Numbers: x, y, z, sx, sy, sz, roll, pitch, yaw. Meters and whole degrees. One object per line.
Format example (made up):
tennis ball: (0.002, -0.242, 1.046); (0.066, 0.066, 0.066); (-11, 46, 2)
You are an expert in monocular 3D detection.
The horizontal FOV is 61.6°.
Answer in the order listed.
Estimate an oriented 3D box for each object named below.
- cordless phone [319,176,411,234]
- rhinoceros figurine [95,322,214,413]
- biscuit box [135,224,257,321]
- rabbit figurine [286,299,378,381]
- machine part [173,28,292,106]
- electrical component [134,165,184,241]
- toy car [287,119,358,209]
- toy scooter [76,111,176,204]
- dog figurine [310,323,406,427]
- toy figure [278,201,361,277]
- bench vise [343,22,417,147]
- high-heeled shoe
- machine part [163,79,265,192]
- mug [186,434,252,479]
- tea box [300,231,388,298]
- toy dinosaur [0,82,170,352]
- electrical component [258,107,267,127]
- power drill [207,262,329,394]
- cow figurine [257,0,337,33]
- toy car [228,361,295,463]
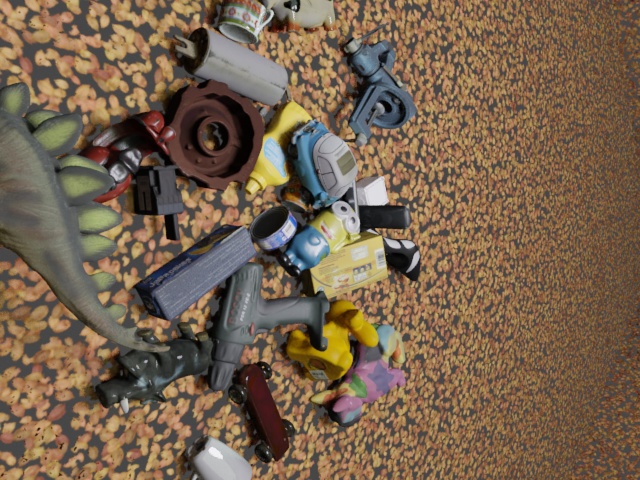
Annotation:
cordless phone: (0.092, -0.083, 1.077); (0.089, 0.184, 0.146); (-20, 109, -53)
rhinoceros figurine: (-0.257, 0.200, 0.846); (0.190, 0.073, 0.112); (-16, 116, -45)
biscuit box: (-0.201, 0.049, 0.889); (0.203, 0.059, 0.062); (-39, 121, -36)
rabbit figurine: (0.031, 0.185, 1.091); (0.121, 0.162, 0.173); (51, 41, -21)
machine part: (-0.139, -0.287, 0.904); (0.243, 0.079, 0.079); (10, 87, -45)
electrical component: (-0.248, -0.056, 0.823); (0.048, 0.075, 0.119); (-11, 105, -45)
toy car: (0.016, -0.137, 0.976); (0.109, 0.103, 0.161); (-43, 127, -36)
toy scooter: (-0.269, -0.119, 0.750); (0.184, 0.135, 0.075); (-54, 130, -25)
dog figurine: (0.082, 0.295, 1.168); (0.219, 0.109, 0.191); (-17, 107, -40)
toy figure: (-0.004, -0.006, 1.006); (0.180, 0.089, 0.082); (-42, 119, -20)
bench vise: (0.111, -0.301, 1.124); (0.223, 0.129, 0.240); (51, 53, -36)
high-heeled shoe: (0.145, 0.046, 1.223); (0.145, 0.086, 0.248); (-51, 121, -27)
machine part: (-0.177, -0.168, 0.878); (0.179, 0.056, 0.179); (-7, 101, -37)
mug: (-0.189, 0.398, 0.931); (0.109, 0.081, 0.107); (-43, 112, -26)
tea box: (0.046, 0.051, 1.094); (0.170, 0.068, 0.098); (-15, 106, -21)
toy dinosaur: (-0.344, -0.045, 0.627); (0.198, 0.105, 0.470); (-28, 100, -19)
electrical component: (-0.132, -0.214, 0.956); (0.094, 0.021, 0.063); (-56, 128, -23)
power drill: (-0.091, 0.159, 0.967); (0.207, 0.086, 0.232); (6, 82, -14)
cow figurine: (-0.057, -0.439, 0.966); (0.195, 0.086, 0.127); (-18, 112, -40)
toy car: (-0.110, 0.324, 1.014); (0.089, 0.053, 0.202); (-40, 118, -48)
